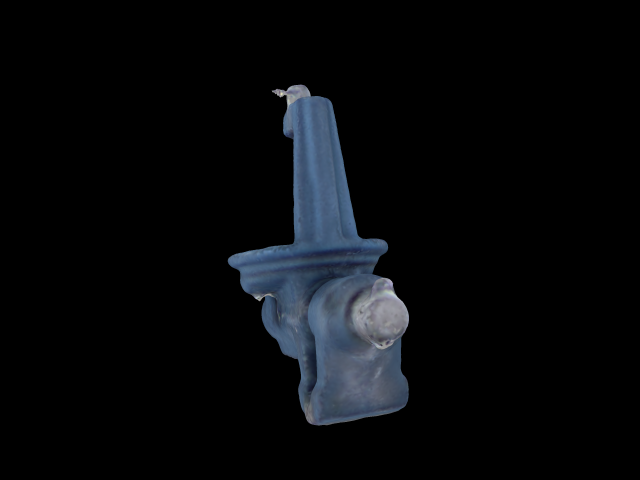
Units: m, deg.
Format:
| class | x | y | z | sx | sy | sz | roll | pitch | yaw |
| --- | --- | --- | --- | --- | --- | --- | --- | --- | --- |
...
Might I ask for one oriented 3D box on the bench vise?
| class | x | y | z | sx | sy | sz | roll | pitch | yaw |
| --- | --- | --- | --- | --- | --- | --- | --- | --- | --- |
| bench vise | 0.013 | 0.000 | 0.407 | 0.122 | 0.220 | 0.206 | -9 | 14 | -36 |
